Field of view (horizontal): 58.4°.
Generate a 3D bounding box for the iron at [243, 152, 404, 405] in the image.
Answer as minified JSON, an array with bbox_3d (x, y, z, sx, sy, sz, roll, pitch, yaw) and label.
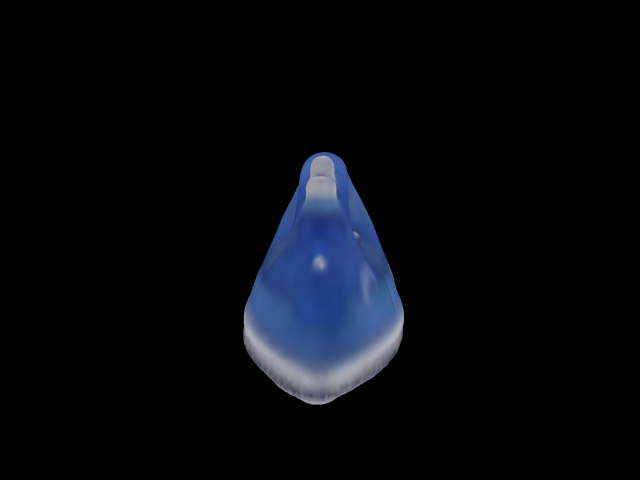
[{"bbox_3d":[0.004,0.001,0.400,0.118,0.141,0.258,0,4,0],"label":"iron"}]
